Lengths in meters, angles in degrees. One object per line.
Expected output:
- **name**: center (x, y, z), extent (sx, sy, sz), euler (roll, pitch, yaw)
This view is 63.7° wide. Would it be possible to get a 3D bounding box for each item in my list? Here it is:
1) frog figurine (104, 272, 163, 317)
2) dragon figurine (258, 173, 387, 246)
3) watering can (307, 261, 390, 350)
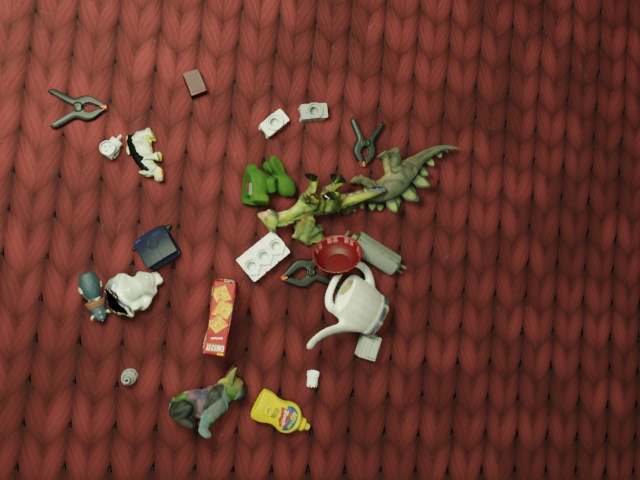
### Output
- **frog figurine**: center (-0.567, 0.150, 1.571), extent (0.137, 0.120, 0.163), euler (40, 45, 0)
- **dragon figurine**: center (0.005, -0.084, 1.663), extent (0.410, 0.125, 0.237), euler (2, 132, -23)
- **watering can**: center (0.099, 0.237, 1.658), extent (0.222, 0.103, 0.354), euler (37, 62, -17)
